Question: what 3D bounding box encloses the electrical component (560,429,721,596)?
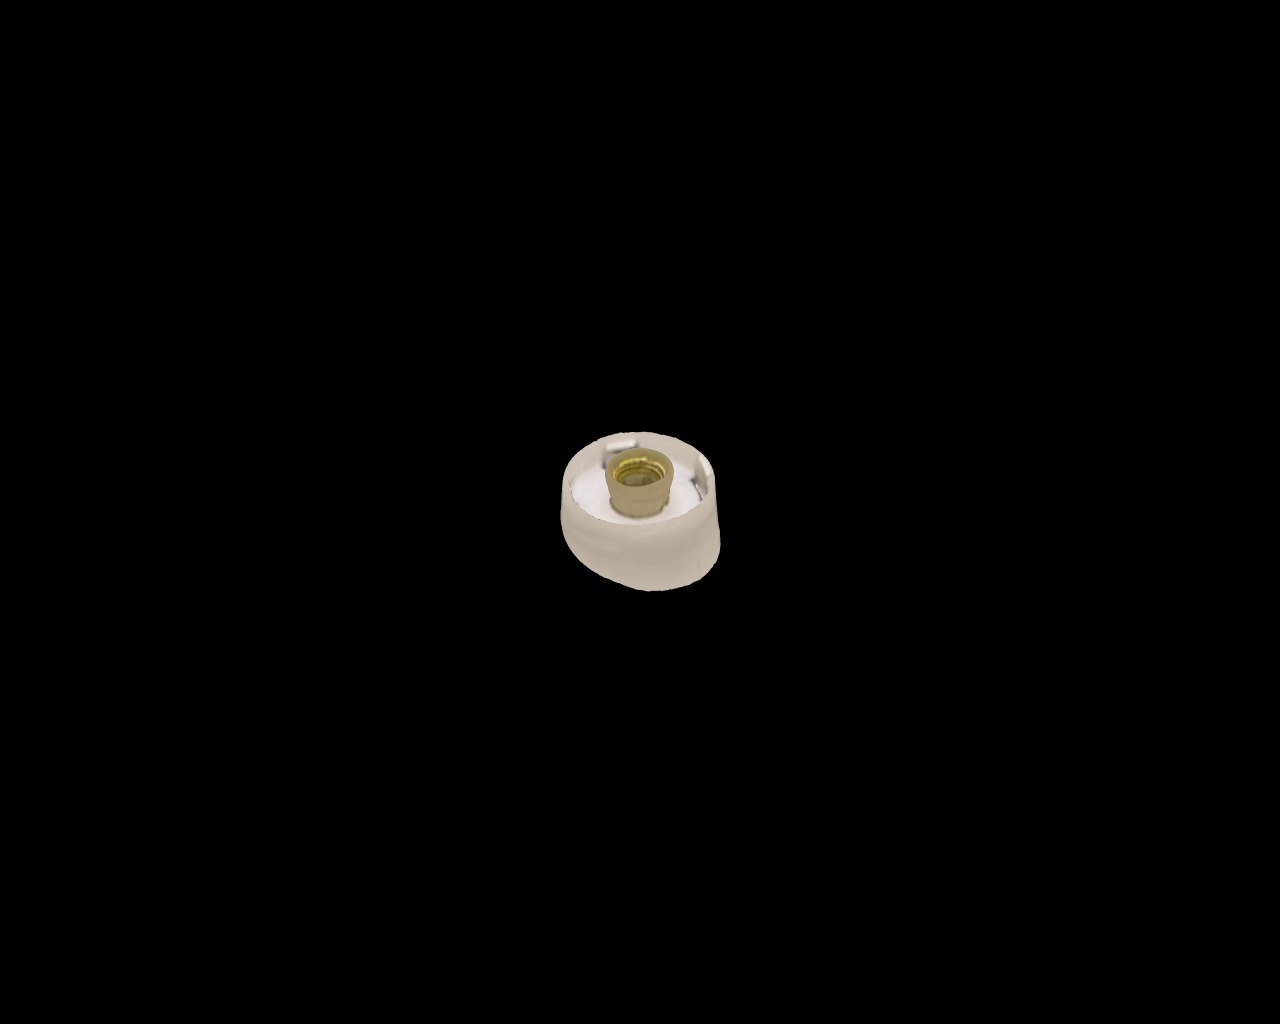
[{"bbox_3d":[0.001,-0.003,0.650,0.099,0.064,0.099,0,40,0],"label":"electrical component"}]
